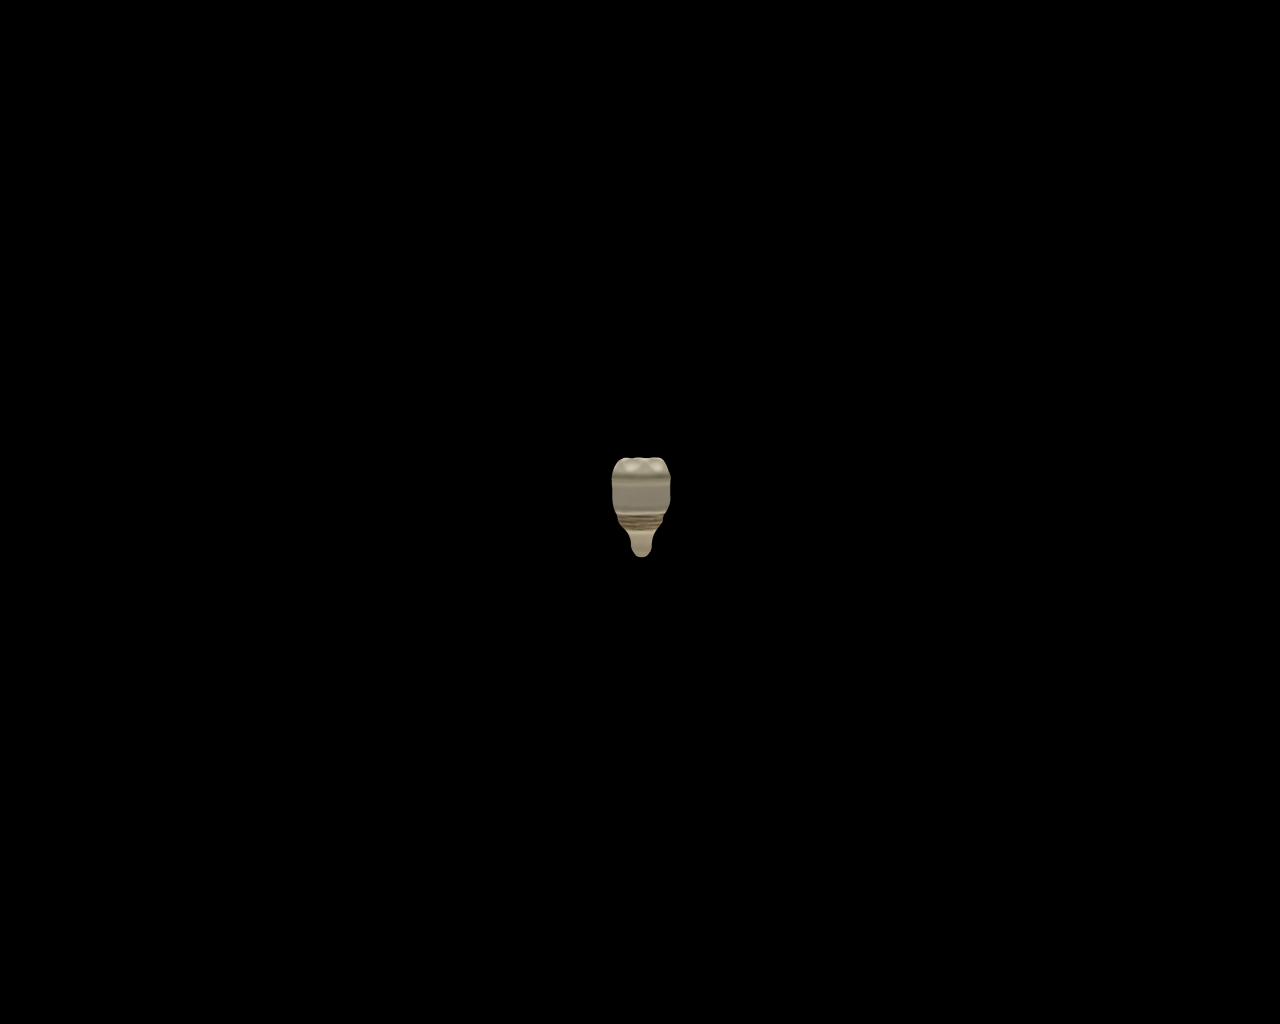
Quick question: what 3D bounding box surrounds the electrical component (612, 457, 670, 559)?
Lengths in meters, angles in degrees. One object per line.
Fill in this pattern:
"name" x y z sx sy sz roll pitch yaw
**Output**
"electrical component" 0.001 -0.003 0.650 0.035 0.061 0.035 0 5 0
